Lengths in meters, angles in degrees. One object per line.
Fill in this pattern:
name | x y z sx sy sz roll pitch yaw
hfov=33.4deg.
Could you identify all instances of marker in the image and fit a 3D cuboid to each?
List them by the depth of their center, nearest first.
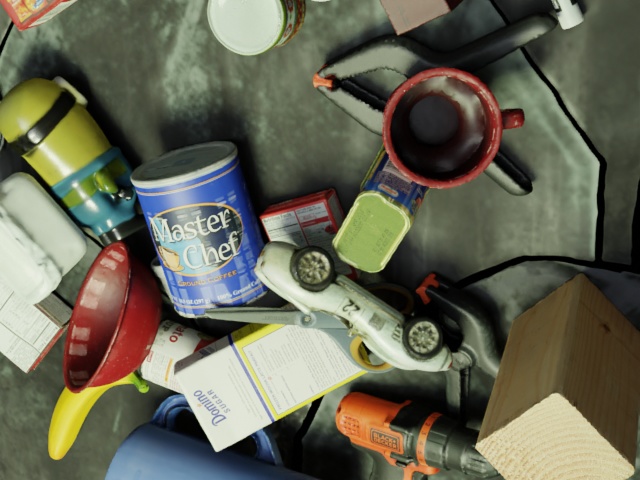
marker | 0.180 -0.228 0.856 0.020 0.020 0.121 -21 106 27

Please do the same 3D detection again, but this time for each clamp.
clamp | 0.099 -0.136 0.917 0.210 0.036 0.165 17 122 11
clamp | 0.135 0.114 1.023 0.120 0.039 0.171 -35 94 33

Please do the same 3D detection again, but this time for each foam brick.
foam brick | 0.075 -0.218 0.880 0.053 0.051 0.078 -20 106 28

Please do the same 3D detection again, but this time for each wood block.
wood block | 0.209 0.126 0.904 0.091 0.205 0.090 45 120 -5

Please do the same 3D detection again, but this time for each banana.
banana | -0.256 0.175 1.179 0.037 0.069 0.198 14 140 -37

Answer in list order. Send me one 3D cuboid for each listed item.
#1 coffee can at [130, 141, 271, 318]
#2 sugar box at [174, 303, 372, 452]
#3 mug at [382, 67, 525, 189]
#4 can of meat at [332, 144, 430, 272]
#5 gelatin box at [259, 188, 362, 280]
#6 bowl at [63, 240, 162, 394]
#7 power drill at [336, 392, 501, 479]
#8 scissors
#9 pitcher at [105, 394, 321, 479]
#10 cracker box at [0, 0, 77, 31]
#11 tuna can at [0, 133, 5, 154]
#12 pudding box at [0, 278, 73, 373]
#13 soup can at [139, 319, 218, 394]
coffee can | -0.110 -0.011 1.014 0.103 0.102 0.140 -7 111 22
sugar box | -0.045 0.123 1.043 0.176 0.048 0.093 -26 104 -1
mug | 0.105 -0.095 0.858 0.117 0.081 0.093 -8 101 0
can of meat | 0.058 -0.031 0.938 0.057 0.083 0.102 29 140 1
gelatin box | -0.007 0.001 1.025 0.073 0.030 0.089 -14 109 26
bowl | -0.205 0.083 1.085 0.055 0.162 0.162 20 125 -27
power drill | 0.102 0.252 1.069 0.185 0.057 0.188 14 118 34
scissors | -0.003 0.091 1.007 0.201 0.016 0.096 -11 99 -13
pitcher | -0.093 0.270 1.110 0.243 0.144 0.149 10 127 24
cracker box | -0.255 -0.320 0.940 0.164 0.072 0.213 -27 102 27
tuna can | -0.352 -0.108 1.065 0.034 0.086 0.086 13 118 15
pudding box | -0.336 0.079 1.175 0.113 0.039 0.090 40 120 -4
soup can | -0.128 0.130 1.107 0.102 0.068 0.068 20 119 11
